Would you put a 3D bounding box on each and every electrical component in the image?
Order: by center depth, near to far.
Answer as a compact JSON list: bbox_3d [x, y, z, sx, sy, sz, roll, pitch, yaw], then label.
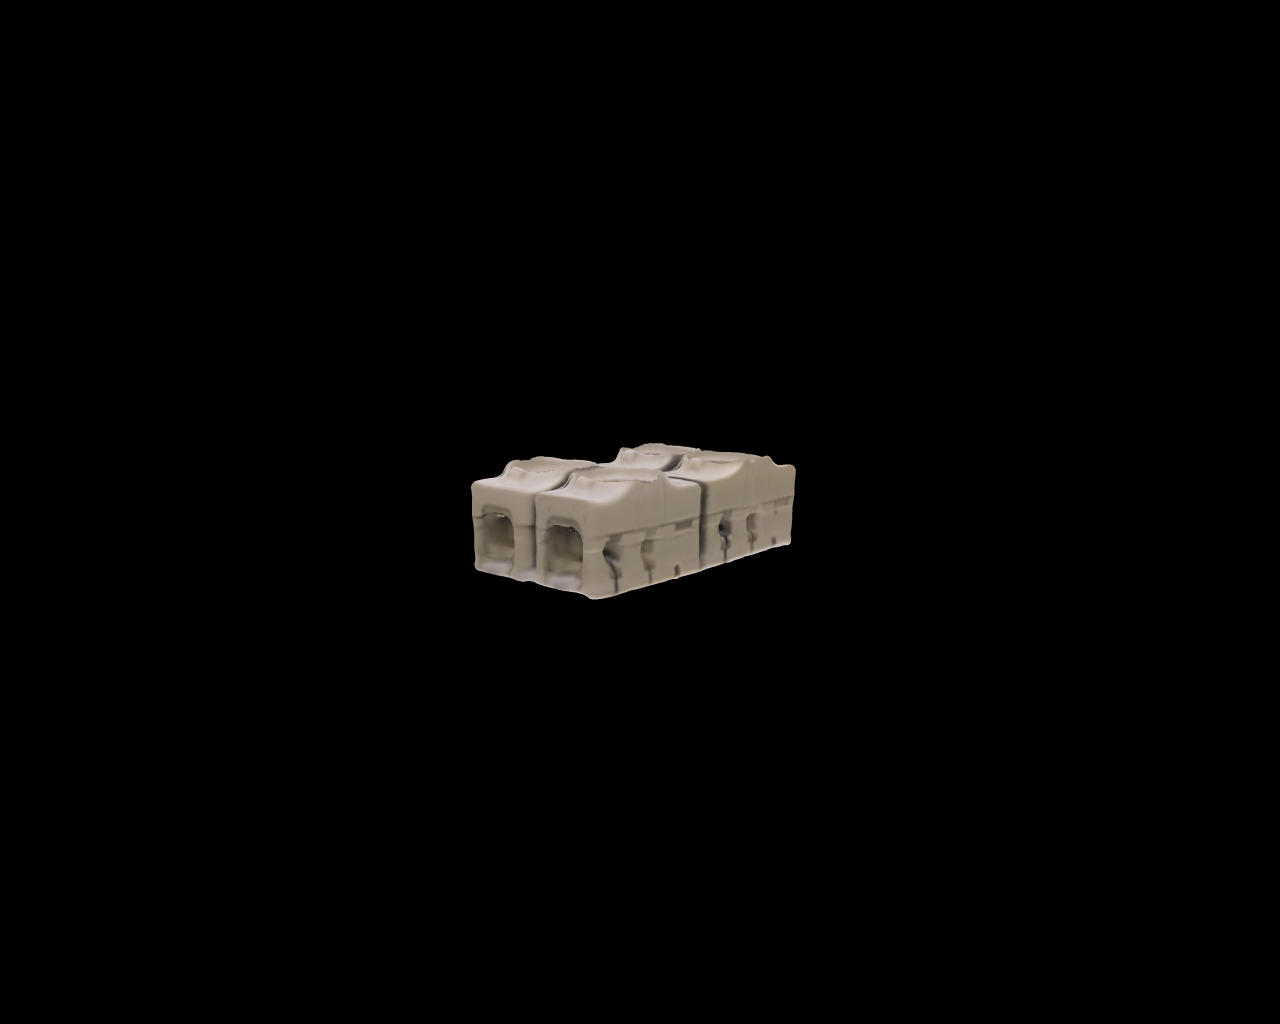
[{"bbox_3d":[0.001,-0.003,0.650,0.105,0.060,0.186,10,15,42],"label":"electrical component"}]
